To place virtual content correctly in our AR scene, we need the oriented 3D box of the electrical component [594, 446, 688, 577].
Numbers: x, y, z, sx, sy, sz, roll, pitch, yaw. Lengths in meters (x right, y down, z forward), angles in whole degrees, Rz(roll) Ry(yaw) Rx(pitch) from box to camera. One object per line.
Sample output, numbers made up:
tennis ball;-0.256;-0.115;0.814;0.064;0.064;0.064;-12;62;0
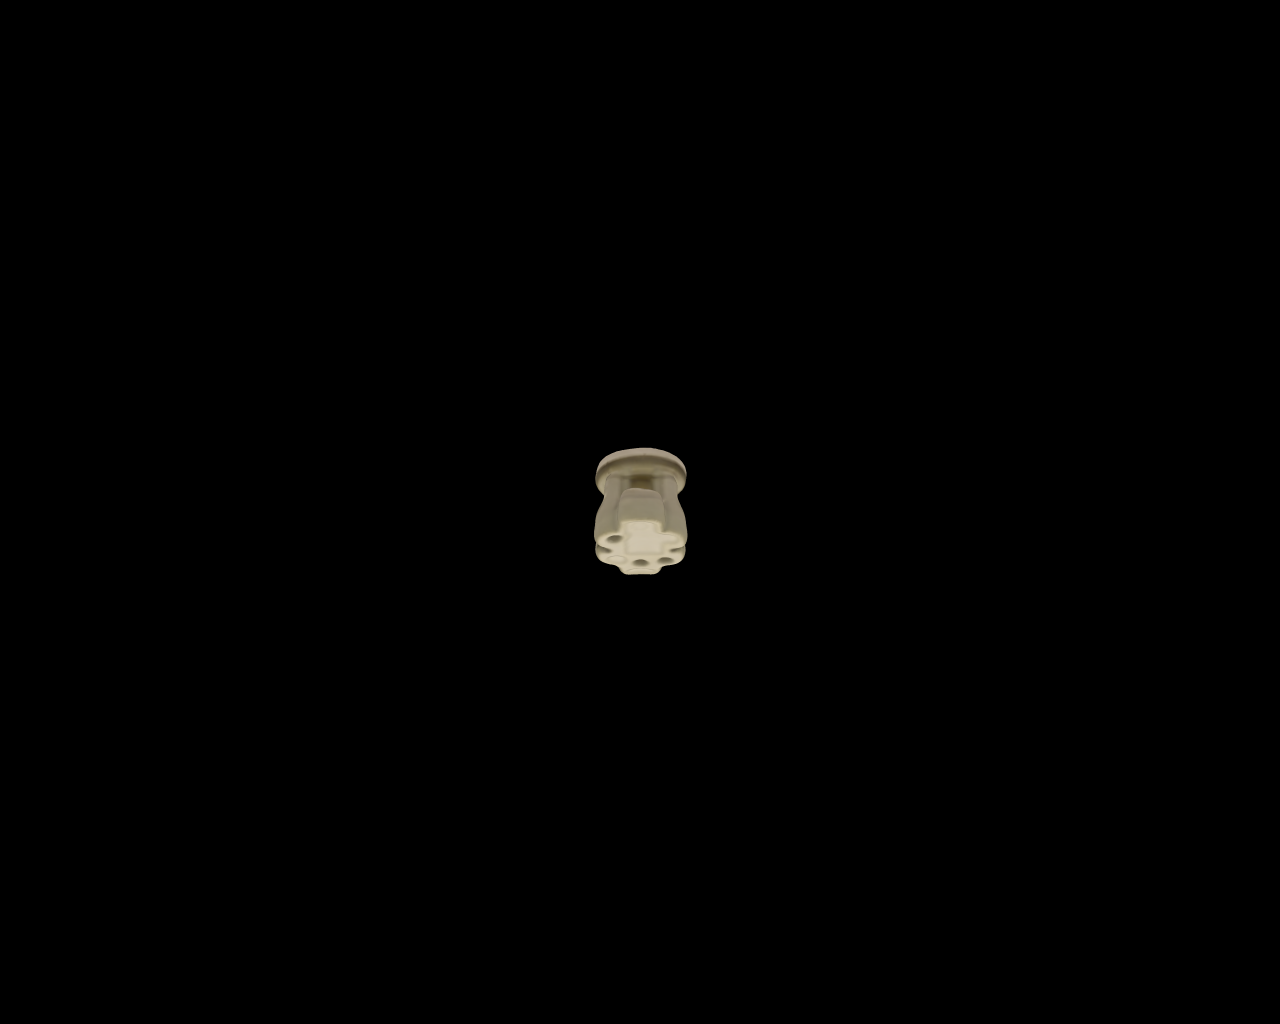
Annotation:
electrical component;0.001;-0.003;0.650;0.058;0.057;0.078;0;-28;0
